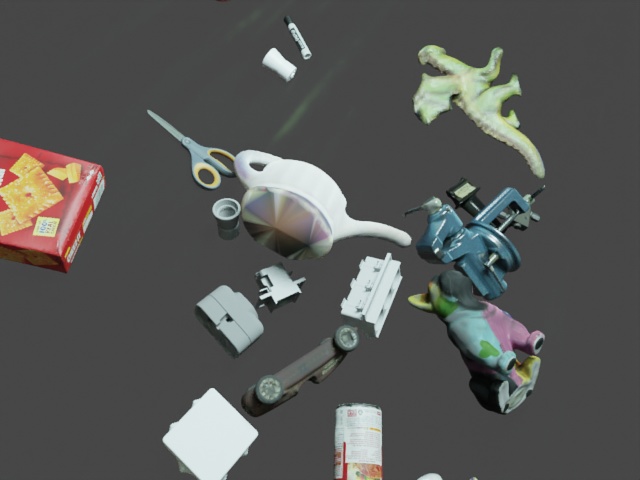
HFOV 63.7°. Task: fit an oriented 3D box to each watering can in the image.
[{"bbox_3d":[0.003,-0.043,0.859,0.347,0.102,0.229,29,29,-4],"label":"watering can"}]

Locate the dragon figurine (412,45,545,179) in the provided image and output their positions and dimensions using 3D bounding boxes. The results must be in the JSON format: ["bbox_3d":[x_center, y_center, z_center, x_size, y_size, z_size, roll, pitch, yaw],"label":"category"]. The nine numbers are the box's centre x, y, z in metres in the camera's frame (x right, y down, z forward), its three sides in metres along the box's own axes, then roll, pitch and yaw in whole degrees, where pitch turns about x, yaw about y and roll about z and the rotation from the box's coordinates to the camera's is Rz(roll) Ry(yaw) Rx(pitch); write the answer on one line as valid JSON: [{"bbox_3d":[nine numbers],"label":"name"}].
[{"bbox_3d":[0.326,-0.299,1.154,0.243,0.119,0.419,-9,62,-4],"label":"dragon figurine"}]

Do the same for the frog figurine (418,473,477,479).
[{"bbox_3d":[0.149,0.393,0.693,0.159,0.121,0.139,-12,71,15],"label":"frog figurine"}]
